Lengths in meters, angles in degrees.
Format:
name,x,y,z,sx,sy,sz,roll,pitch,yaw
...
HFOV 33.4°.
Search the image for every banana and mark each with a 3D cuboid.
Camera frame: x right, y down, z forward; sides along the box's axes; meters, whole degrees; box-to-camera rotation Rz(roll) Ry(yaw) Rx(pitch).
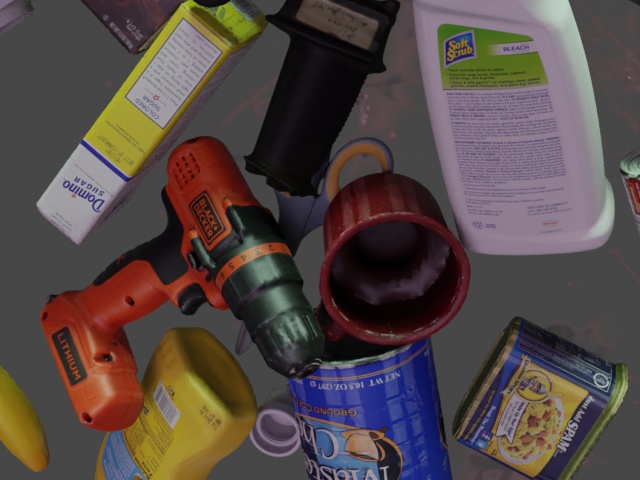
name,x,y,z,sx,sy,sz,roll,pitch,yaw
banana,-0.286,0.107,0.848,0.198,0.037,0.070,37,133,-2

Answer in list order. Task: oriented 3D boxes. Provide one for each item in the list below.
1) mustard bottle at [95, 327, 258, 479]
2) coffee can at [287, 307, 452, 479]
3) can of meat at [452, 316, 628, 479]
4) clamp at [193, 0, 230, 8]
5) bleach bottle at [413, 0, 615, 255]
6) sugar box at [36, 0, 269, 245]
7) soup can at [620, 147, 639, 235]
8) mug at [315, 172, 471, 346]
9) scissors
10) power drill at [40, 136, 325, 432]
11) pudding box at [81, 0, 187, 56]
name,x,y,z,sx,sy,sz,roll,pitch,yaw
mustard bottle,-0.122,0.163,0.805,0.096,0.058,0.192,52,121,31
coffee can,0.034,0.123,0.739,0.103,0.102,0.140,-5,110,15
can of meat,0.148,0.113,0.733,0.084,0.057,0.102,27,115,4
clamp,-0.007,-0.186,0.578,0.171,0.039,0.120,4,121,13
bleach bottle,0.108,-0.097,0.594,0.103,0.068,0.251,-3,137,15
sugar box,-0.109,-0.083,0.692,0.048,0.093,0.176,43,115,-6
soup can,0.230,-0.009,0.655,0.069,0.068,0.102,-16,107,19
mug,0.037,0.016,0.690,0.093,0.081,0.117,32,111,-17
scissors,-0.005,0.001,0.743,0.096,0.016,0.202,10,114,7
power drill,-0.095,0.050,0.719,0.188,0.057,0.184,-39,61,21
pudding box,-0.123,-0.190,0.680,0.090,0.039,0.113,-40,99,24
